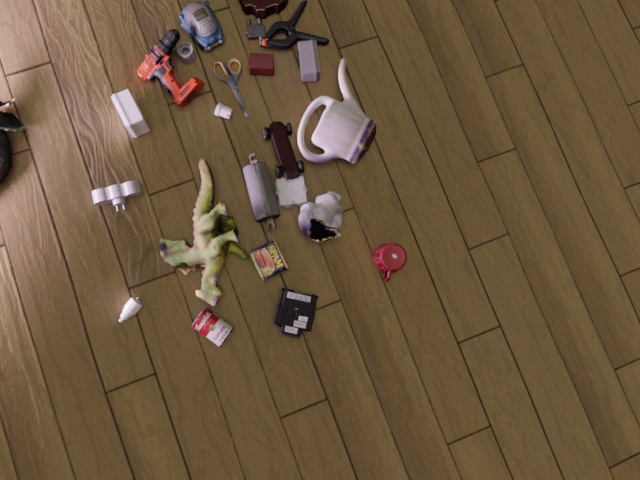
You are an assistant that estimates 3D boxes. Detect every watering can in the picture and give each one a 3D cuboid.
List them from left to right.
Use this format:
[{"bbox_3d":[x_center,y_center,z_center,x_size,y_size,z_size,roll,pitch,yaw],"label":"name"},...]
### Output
[{"bbox_3d":[0.074,-0.379,1.585,0.224,0.350,0.103,28,-10,-2],"label":"watering can"}]

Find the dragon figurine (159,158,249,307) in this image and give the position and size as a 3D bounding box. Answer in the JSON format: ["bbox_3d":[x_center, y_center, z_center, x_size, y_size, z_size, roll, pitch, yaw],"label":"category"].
[{"bbox_3d":[-0.357,-0.009,1.496,0.243,0.413,0.121,-24,-7,0],"label":"dragon figurine"}]

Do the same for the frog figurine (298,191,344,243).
[{"bbox_3d":[0.005,-0.078,1.545,0.137,0.163,0.120,17,-44,-14],"label":"frog figurine"}]
